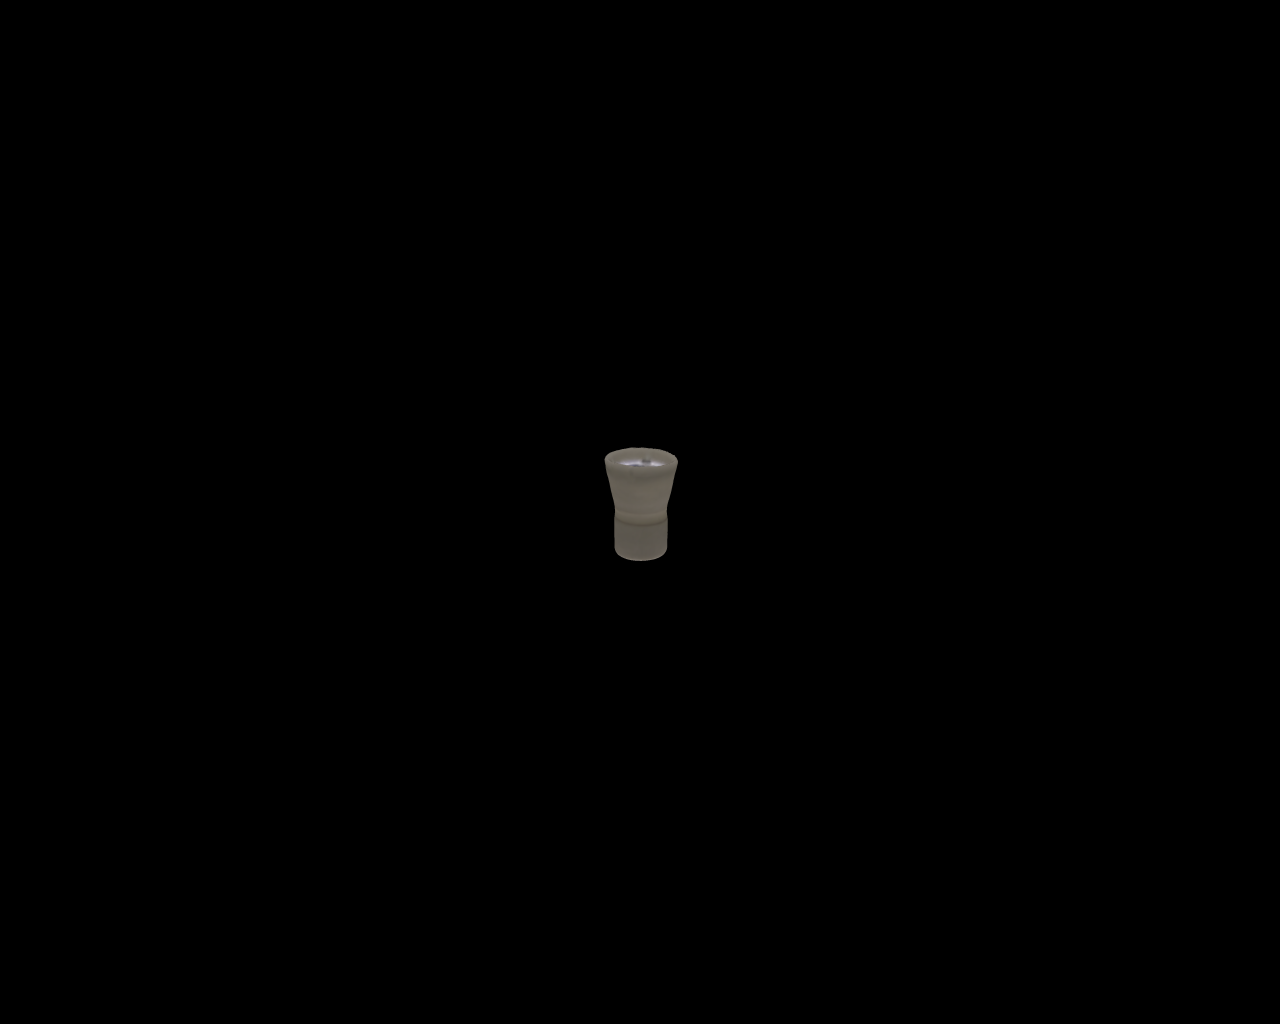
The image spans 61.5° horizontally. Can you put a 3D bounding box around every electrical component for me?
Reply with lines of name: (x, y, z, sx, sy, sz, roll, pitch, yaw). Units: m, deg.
electrical component: (0.001, -0.003, 0.650, 0.044, 0.065, 0.044, 0, 20, 0)
